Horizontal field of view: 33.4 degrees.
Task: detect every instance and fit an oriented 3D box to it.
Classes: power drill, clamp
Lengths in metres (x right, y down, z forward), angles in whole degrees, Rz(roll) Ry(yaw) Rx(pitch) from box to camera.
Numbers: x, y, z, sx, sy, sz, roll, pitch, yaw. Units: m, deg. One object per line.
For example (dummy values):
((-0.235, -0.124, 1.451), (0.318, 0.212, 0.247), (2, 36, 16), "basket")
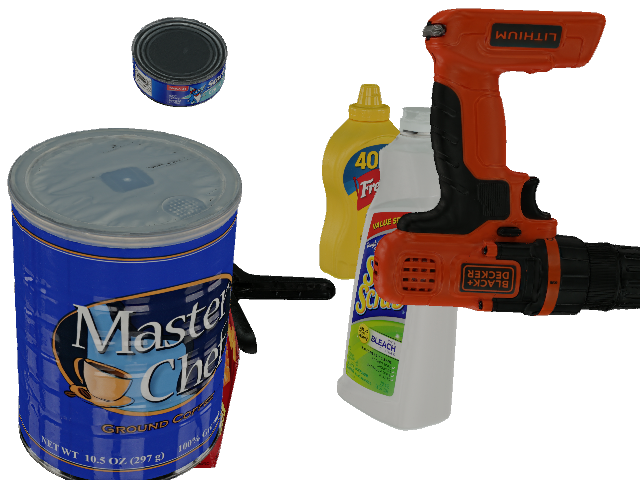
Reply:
((0.128, -0.045, 0.656), (0.184, 0.188, 0.057), (2, 8, -6), "power drill")
((-0.109, 0.061, 1.212), (0.210, 0.036, 0.164), (15, 28, 23), "clamp")

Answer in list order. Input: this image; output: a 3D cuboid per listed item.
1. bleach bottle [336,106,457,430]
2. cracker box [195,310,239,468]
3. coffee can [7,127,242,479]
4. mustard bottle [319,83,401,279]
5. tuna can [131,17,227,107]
((0.067, 0.018, 0.856), (0.067, 0.251, 0.103), (-8, 19, -34), "bleach bottle")
((-0.130, 0.078, 0.978), (0.072, 0.214, 0.164), (-1, 38, 7), "cracker box")
((-0.093, 0.031, 0.509), (0.102, 0.140, 0.103), (5, 30, -3), "coffee can")
((0.047, -0.061, 1.074), (0.096, 0.192, 0.058), (-8, 19, -29), "mustard bottle")
((-0.129, -0.162, 0.972), (0.086, 0.086, 0.034), (0, -37, -9), "tuna can")
